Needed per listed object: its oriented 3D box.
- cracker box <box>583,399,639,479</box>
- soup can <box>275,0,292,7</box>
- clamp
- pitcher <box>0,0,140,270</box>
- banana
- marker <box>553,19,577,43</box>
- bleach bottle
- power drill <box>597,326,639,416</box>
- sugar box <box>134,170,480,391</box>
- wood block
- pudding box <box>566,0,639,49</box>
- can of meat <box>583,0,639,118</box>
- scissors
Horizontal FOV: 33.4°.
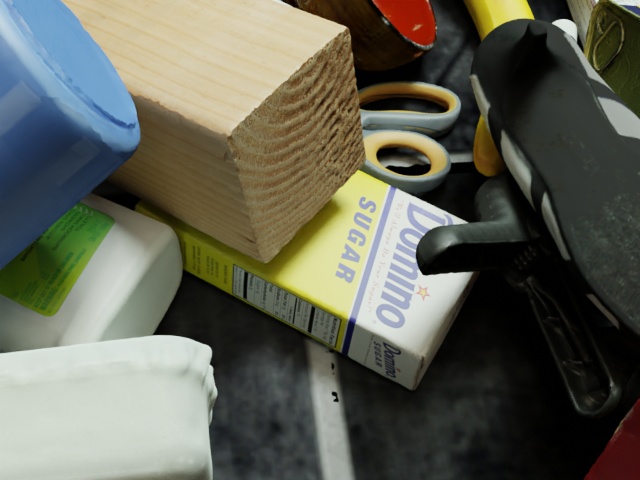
[{"bbox_3d":[0.189,0.124,0.414,0.072,0.214,0.164,-33,64,-24],"label":"cracker box"},{"bbox_3d":[-0.044,-0.116,0.640,0.102,0.068,0.068,33,59,33],"label":"soup can"},{"bbox_3d":[0.101,0.004,0.548,0.120,0.039,0.171,43,27,-17],"label":"clamp"},{"bbox_3d":[-0.201,-0.009,0.451,0.243,0.144,0.149,-36,59,8],"label":"pitcher"},{"bbox_3d":[0.111,-0.121,0.684,0.069,0.037,0.198,-4,59,-11],"label":"banana"},{"bbox_3d":[0.153,-0.095,0.676,0.020,0.020,0.121,9,51,2],"label":"marker"},{"bbox_3d":[-0.205,-0.005,0.571,0.251,0.068,0.102,21,58,14],"label":"bleach bottle"},{"bbox_3d":[0.244,0.037,0.535,0.185,0.057,0.187,28,88,21],"label":"power drill"},{"bbox_3d":[-0.004,0.000,0.589,0.176,0.048,0.093,24,57,14],"label":"sugar box"},{"bbox_3d":[-0.087,-0.083,0.562,0.206,0.091,0.090,27,58,30],"label":"wood block"},{"bbox_3d":[0.219,-0.144,0.709,0.090,0.039,0.113,-4,54,-5],"label":"pudding box"},{"bbox_3d":[0.210,-0.101,0.611,0.084,0.057,0.102,0,25,-9],"label":"can of meat"},{"bbox_3d":[-0.008,-0.060,0.646,0.201,0.016,0.096,-8,51,-9],"label":"scissors"}]
